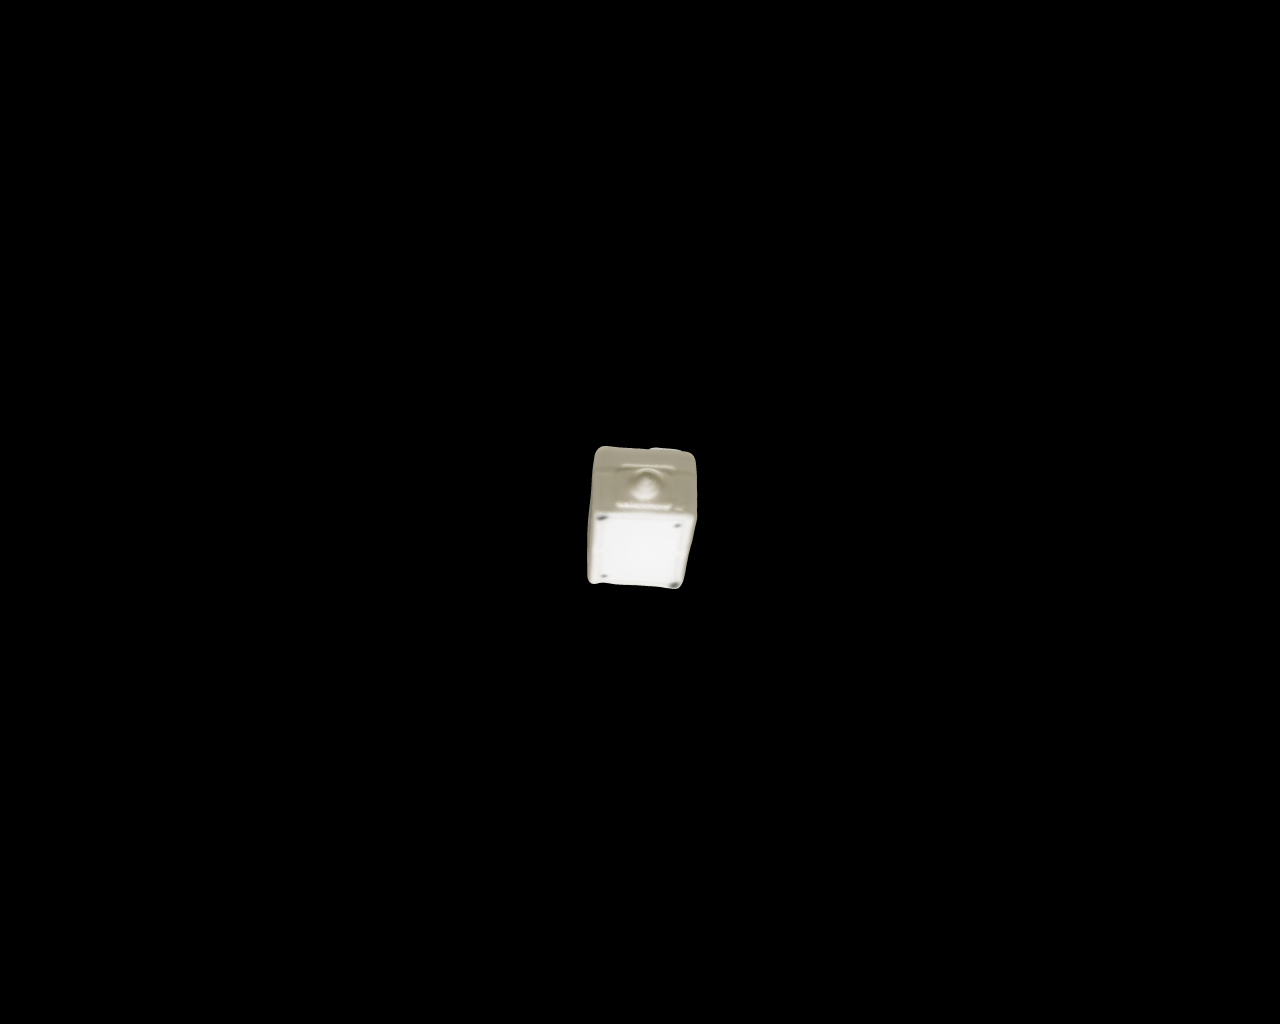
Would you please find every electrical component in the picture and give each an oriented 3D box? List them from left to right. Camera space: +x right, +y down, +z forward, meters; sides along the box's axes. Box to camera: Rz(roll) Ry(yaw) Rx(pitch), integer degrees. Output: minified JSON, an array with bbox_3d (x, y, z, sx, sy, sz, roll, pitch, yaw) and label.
[{"bbox_3d":[0.001,-0.003,0.650,0.062,0.061,0.096,3,-37,-4],"label":"electrical component"}]
